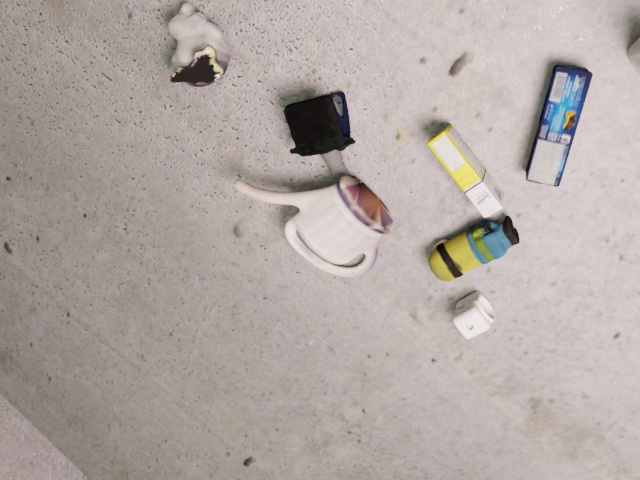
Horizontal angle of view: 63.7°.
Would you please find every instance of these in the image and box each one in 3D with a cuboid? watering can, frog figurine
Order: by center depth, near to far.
[{"bbox_3d":[0.003,-0.054,1.076,0.345,0.106,0.221,41,121,-17],"label":"watering can"},{"bbox_3d":[-0.263,-0.411,1.092,0.135,0.122,0.162,-40,56,37],"label":"frog figurine"}]
